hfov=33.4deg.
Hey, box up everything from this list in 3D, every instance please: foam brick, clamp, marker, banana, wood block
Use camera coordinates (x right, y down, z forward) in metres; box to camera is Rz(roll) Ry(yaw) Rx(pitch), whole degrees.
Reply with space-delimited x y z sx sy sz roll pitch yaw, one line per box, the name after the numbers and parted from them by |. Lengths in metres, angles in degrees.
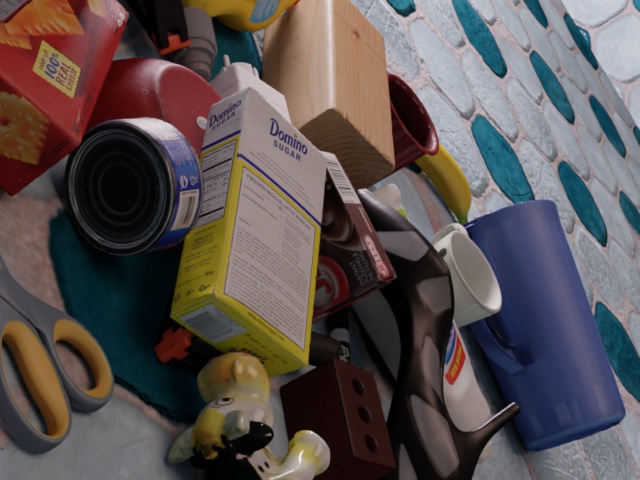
0.012 0.133 0.759 0.052 0.051 0.078 29 39 -47 | foam brick
-0.058 0.044 0.743 0.120 0.039 0.171 55 25 18 | clamp
0.018 0.100 0.843 0.020 0.020 0.121 38 33 -37 | marker
-0.154 -0.247 0.829 0.165 0.036 0.210 14 -54 65 | clamp
0.122 -0.090 1.215 0.197 0.037 0.069 44 29 -30 | banana
0.005 -0.135 0.989 0.090 0.090 0.206 41 31 -32 | wood block

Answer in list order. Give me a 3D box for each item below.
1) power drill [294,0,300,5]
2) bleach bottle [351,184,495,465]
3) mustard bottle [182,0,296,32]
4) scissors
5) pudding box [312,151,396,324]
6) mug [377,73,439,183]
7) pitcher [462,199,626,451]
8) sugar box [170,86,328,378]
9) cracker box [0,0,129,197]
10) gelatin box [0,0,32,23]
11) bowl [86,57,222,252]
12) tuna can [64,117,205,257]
-0.045 -0.349 1.163 0.187 0.057 0.184 49 27 -20 | power drill
0.085 0.079 0.939 0.251 0.068 0.102 62 30 0 | bleach bottle
-0.072 -0.241 0.971 0.191 0.058 0.096 -3 105 -63 | mustard bottle
-0.169 0.020 0.592 0.096 0.016 0.202 10 54 -60 | scissors
-0.005 0.001 0.824 0.039 0.090 0.113 1 61 -62 | pudding box
0.061 -0.114 1.075 0.093 0.082 0.117 45 29 -29 | mug
0.216 0.089 1.103 0.145 0.149 0.243 91 -18 -72 | pitcher
-0.043 -0.007 0.710 0.093 0.048 0.176 41 38 -37 | sugar box
-0.218 -0.154 0.623 0.213 0.072 0.164 45 28 -27 | cracker box
-0.194 -0.168 0.566 0.089 0.030 0.073 30 41 -43 | gelatin box
-0.104 -0.073 0.765 0.162 0.055 0.162 42 31 -33 | bowl
-0.116 -0.033 0.663 0.086 0.086 0.033 62 27 6 | tuna can
